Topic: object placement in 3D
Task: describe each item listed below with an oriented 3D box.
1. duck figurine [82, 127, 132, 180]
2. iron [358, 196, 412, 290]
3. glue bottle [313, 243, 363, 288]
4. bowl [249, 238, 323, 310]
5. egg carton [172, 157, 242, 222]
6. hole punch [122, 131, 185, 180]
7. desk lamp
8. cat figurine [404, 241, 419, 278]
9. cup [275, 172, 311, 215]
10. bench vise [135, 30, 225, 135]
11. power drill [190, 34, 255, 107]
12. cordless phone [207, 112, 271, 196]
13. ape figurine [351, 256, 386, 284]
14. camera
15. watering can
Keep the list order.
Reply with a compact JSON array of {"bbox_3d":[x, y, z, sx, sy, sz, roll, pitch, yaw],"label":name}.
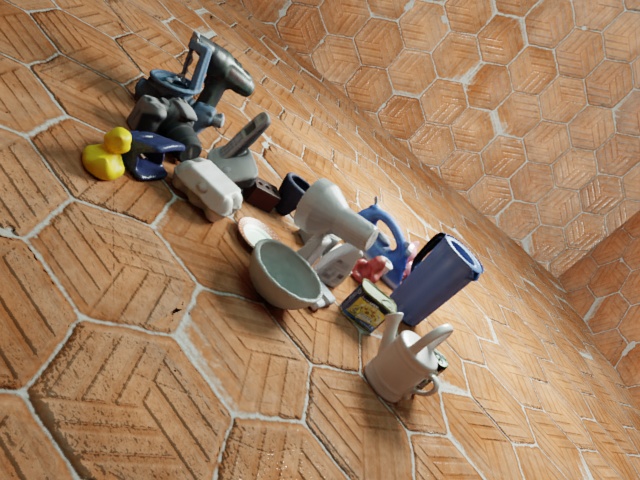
[{"bbox_3d":[-0.376,-0.163,1.034,0.078,0.086,0.104,35,23,-21],"label":"duck figurine"},{"bbox_3d":[0.183,0.004,1.627,0.258,0.141,0.119,52,23,20],"label":"iron"},{"bbox_3d":[0.062,0.034,1.317,0.078,0.173,0.037,31,24,-28],"label":"glue bottle"},{"bbox_3d":[-0.079,0.080,1.121,0.168,0.074,0.167,36,23,-18],"label":"bowl"},{"bbox_3d":[-0.235,-0.107,1.199,0.150,0.069,0.107,44,22,0],"label":"egg carton"},{"bbox_3d":[-0.338,-0.182,1.126,0.101,0.091,0.109,46,22,5],"label":"hole punch"},{"bbox_3d":[0.011,0.004,1.229,0.203,0.213,0.118,49,22,14],"label":"desk lamp"},{"bbox_3d":[0.262,0.057,1.699,0.128,0.117,0.067,38,22,-13],"label":"cat figurine"},{"bbox_3d":[-0.063,-0.100,1.451,0.118,0.095,0.092,43,22,-1],"label":"cup"},{"bbox_3d":[-0.300,-0.366,1.355,0.208,0.219,0.121,31,25,-28],"label":"bench vise"},{"bbox_3d":[-0.282,-0.393,1.451,0.230,0.208,0.075,13,36,-52],"label":"power drill"},{"bbox_3d":[-0.174,-0.206,1.329,0.094,0.185,0.147,23,29,-41],"label":"cordless phone"},{"bbox_3d":[0.132,0.075,1.475,0.076,0.092,0.077,25,28,-39],"label":"ape figurine"},{"bbox_3d":[-0.322,-0.246,1.259,0.144,0.100,0.136,7,41,-56],"label":"camera"},{"bbox_3d":[0.184,0.225,1.151,0.173,0.193,0.101,46,22,6],"label":"watering can"}]
